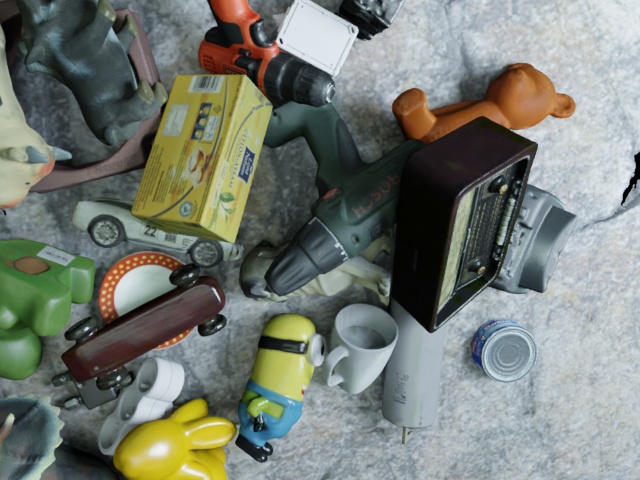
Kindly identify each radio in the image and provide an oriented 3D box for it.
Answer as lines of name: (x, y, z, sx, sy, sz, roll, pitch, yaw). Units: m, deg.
radio: (0.151, -0.012, 0.587, 0.131, 0.073, 0.229, -32, 145, -23)

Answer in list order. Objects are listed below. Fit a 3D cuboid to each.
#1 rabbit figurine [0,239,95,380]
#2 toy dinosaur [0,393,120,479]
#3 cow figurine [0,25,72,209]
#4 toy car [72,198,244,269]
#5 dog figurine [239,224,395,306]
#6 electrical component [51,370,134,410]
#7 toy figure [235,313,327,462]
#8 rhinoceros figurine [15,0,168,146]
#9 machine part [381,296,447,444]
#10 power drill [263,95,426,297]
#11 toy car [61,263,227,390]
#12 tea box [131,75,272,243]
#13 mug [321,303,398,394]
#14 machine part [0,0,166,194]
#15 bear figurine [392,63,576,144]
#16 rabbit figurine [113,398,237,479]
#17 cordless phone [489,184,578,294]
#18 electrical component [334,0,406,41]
rabbit figurine: (-0.368, 0.093, 0.629, 0.159, 0.121, 0.170, 19, 111, -16)
toy dinosaur: (-0.323, 0.326, 0.665, 0.192, 0.131, 0.404, -52, 129, -16)
cow figurine: (-0.330, -0.127, 0.527, 0.127, 0.085, 0.194, -8, 100, 0)
toy car: (-0.192, -0.010, 0.652, 0.202, 0.073, 0.056, 12, 98, -9)
dog figurine: (-0.002, -0.002, 0.675, 0.191, 0.121, 0.172, 6, 65, 9)
electrical component: (-0.294, 0.183, 0.699, 0.094, 0.021, 0.063, -21, 101, -3)
toy figure: (-0.055, 0.181, 0.683, 0.089, 0.082, 0.180, 29, 81, -16)
rhinoceros figurine: (-0.237, -0.188, 0.536, 0.112, 0.073, 0.190, -28, 104, 9)
machine part: (0.125, 0.157, 0.719, 0.079, 0.079, 0.243, 4, 99, -8)
power drill: (-0.002, -0.072, 0.609, 0.232, 0.085, 0.207, -31, 59, -2)
toy car: (-0.212, 0.105, 0.658, 0.202, 0.053, 0.089, -28, 108, -6)
tea box: (-0.125, -0.089, 0.584, 0.098, 0.068, 0.169, 10, 78, 25)
mug: (0.044, 0.153, 0.690, 0.081, 0.109, 0.107, 30, 132, 26)
machine part: (-0.283, -0.165, 0.610, 0.201, 0.087, 0.200, -16, 102, -6)
bear figurine: (0.203, -0.155, 0.650, 0.196, 0.131, 0.120, -34, 64, 6)
rabbit figurine: (-0.176, 0.277, 0.659, 0.162, 0.122, 0.173, -46, 134, -24)
cordless phone: (0.222, -0.016, 0.712, 0.184, 0.089, 0.146, 21, 97, 1)
electrical component: (0.077, -0.304, 0.616, 0.058, 0.115, 0.134, 29, 94, -15)
